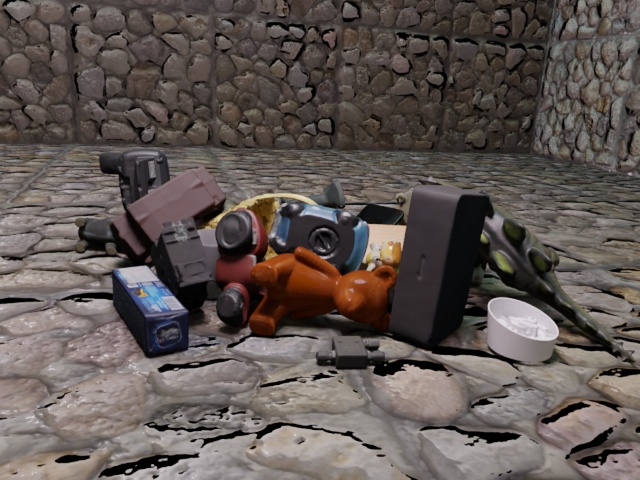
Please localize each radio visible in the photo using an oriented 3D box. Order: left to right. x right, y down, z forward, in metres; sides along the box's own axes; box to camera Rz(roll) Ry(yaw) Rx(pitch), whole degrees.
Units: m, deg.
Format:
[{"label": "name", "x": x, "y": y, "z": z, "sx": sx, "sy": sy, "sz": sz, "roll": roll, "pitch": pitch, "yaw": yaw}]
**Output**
[{"label": "radio", "x": 0.179, "y": 0.033, "z": 0.803, "sx": 0.073, "sy": 0.229, "sz": 0.131, "roll": 19, "pitch": 19, "yaw": 33}]

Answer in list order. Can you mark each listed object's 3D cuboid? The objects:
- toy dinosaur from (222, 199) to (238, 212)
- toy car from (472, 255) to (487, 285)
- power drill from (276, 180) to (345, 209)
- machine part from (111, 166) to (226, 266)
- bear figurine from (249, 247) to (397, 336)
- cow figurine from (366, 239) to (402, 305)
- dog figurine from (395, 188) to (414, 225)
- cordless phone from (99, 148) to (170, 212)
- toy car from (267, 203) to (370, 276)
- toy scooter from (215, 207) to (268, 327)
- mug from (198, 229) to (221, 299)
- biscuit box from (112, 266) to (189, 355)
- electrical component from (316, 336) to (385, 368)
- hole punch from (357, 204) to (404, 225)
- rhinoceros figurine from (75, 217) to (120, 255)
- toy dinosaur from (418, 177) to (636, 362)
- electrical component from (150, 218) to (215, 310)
[{"label": "toy dinosaur", "x": -0.270, "y": -0.063, "z": 1.263, "sx": 0.405, "sy": 0.131, "sz": 0.192, "roll": 12, "pitch": 18, "yaw": 9}, {"label": "toy car", "x": 0.284, "y": 0.006, "z": 1.093, "sx": 0.074, "sy": 0.056, "sz": 0.202, "roll": 3, "pitch": 46, "yaw": -4}, {"label": "power drill", "x": -0.047, "y": -0.084, "z": 1.288, "sx": 0.207, "sy": 0.086, "sz": 0.232, "roll": -19, "pitch": -3, "yaw": -18}, {"label": "machine part", "x": -0.281, "y": -0.039, "z": 1.010, "sx": 0.201, "sy": 0.087, "sz": 0.201, "roll": -35, "pitch": 1, "yaw": -22}, {"label": "bear figurine", "x": 0.008, "y": 0.086, "z": 0.797, "sx": 0.196, "sy": 0.120, "sz": 0.132, "roll": 14, "pitch": 23, "yaw": 17}, {"label": "cow figurine", "x": 0.113, "y": 0.051, "z": 0.876, "sx": 0.098, "sy": 0.167, "sz": 0.068, "roll": 2, "pitch": 57, "yaw": 31}, {"label": "dog figurine", "x": 0.271, "y": -0.040, "z": 1.205, "sx": 0.172, "sy": 0.121, "sz": 0.191, "roll": 18, "pitch": 7, "yaw": -30}, {"label": "cordless phone", "x": -0.414, "y": -0.124, "z": 1.161, "sx": 0.184, "sy": 0.146, "sz": 0.089, "roll": 7, "pitch": 17, "yaw": 31}, {"label": "toy car", "x": -0.002, "y": -0.003, "z": 0.899, "sx": 0.162, "sy": 0.109, "sz": 0.103, "roll": 14, "pitch": 1, "yaw": 3}, {"label": "toy scooter", "x": -0.114, "y": 0.046, "z": 0.849, "sx": 0.075, "sy": 0.184, "sz": 0.135, "roll": -2, "pitch": -11, "yaw": 20}, {"label": "mug", "x": -0.191, "y": 0.040, "z": 0.915, "sx": 0.110, "sy": 0.107, "sz": 0.081, "roll": 17, "pitch": 22, "yaw": 35}, {"label": "biscuit box", "x": -0.254, "y": 0.098, "z": 0.790, "sx": 0.059, "sy": 0.062, "sz": 0.203, "roll": -6, "pitch": 19, "yaw": -32}, {"label": "electrical component", "x": 0.039, "y": 0.151, "z": 0.735, "sx": 0.094, "sy": 0.021, "sz": 0.063, "roll": 0, "pitch": 16, "yaw": -7}, {"label": "hole punch", "x": 0.129, "y": -0.010, "z": 1.228, "sx": 0.142, "sy": 0.092, "sz": 0.116, "roll": 20, "pitch": 49, "yaw": 38}, {"label": "rhinoceros figurine", "x": -0.418, "y": -0.010, "z": 1.128, "sx": 0.190, "sy": 0.073, "sz": 0.112, "roll": 3, "pitch": 5, "yaw": 4}, {"label": "toy dinosaur", "x": 0.332, "y": 0.026, "z": 0.915, "sx": 0.472, "sy": 0.105, "sz": 0.198, "roll": 45, "pitch": 13, "yaw": 28}, {"label": "electrical component", "x": -0.219, "y": 0.048, "z": 0.840, "sx": 0.058, "sy": 0.134, "sz": 0.115, "roll": -10, "pitch": 63, "yaw": -30}]
